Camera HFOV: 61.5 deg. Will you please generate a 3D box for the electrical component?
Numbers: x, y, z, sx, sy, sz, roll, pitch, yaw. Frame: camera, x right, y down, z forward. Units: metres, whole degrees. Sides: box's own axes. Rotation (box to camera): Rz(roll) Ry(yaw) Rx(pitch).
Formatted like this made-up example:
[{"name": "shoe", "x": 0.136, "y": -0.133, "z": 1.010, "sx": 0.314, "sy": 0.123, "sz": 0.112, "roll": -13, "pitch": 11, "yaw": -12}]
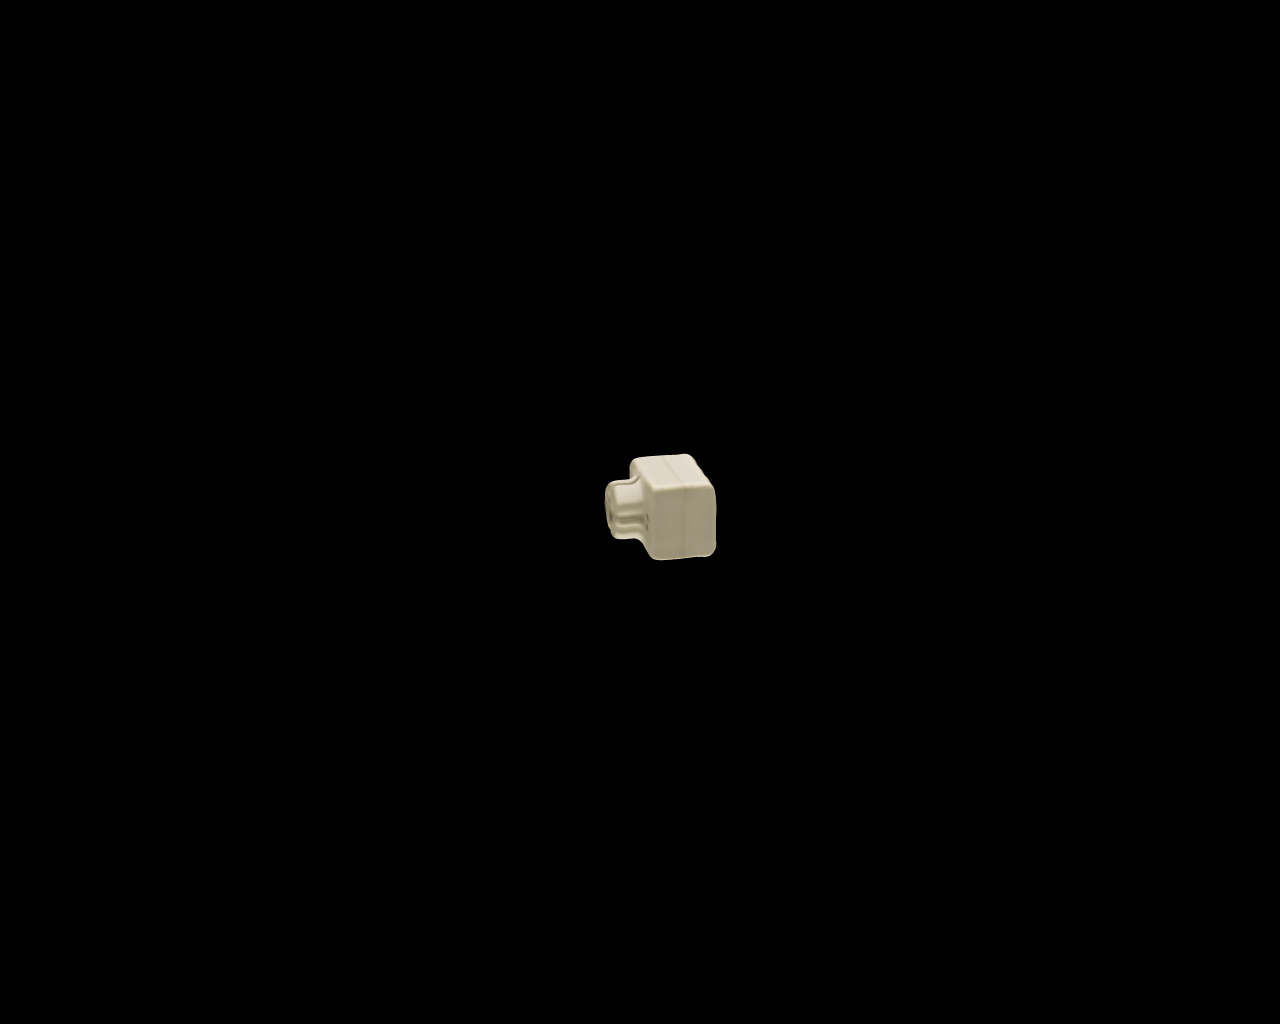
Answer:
[{"name": "electrical component", "x": 0.001, "y": -0.003, "z": 0.650, "sx": 0.077, "sy": 0.047, "sz": 0.066, "roll": -4, "pitch": 21, "yaw": -11}]
